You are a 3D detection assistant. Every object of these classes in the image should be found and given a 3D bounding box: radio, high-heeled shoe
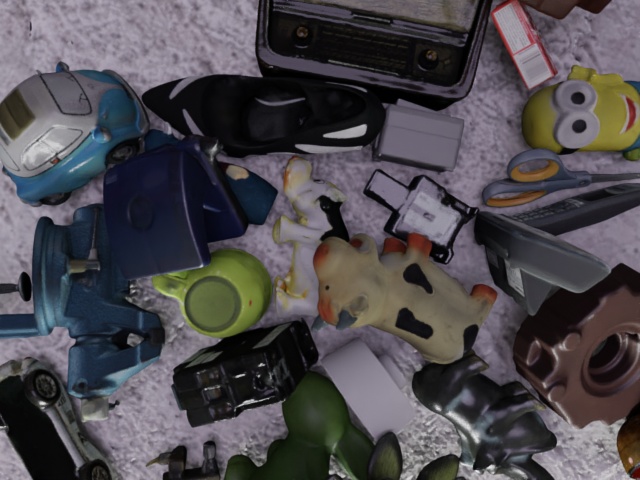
[{"bbox_3d":[0.049,-0.216,0.554,0.230,0.073,0.131,9,93,-2],"label":"radio"},{"bbox_3d":[-0.064,-0.127,0.522,0.249,0.145,0.086,6,93,-3],"label":"high-heeled shoe"}]

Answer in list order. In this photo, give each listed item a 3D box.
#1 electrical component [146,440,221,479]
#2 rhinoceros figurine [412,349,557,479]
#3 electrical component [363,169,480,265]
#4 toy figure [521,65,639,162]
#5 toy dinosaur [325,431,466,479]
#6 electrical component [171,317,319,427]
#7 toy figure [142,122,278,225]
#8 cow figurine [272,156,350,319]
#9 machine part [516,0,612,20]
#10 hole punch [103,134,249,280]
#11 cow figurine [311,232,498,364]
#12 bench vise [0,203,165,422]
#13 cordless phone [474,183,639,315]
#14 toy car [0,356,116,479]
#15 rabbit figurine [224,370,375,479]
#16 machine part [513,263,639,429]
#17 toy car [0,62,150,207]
[{"bbox_3d":[-0.150,0.277,0.597,0.078,0.045,0.102,-8,95,-19],"label":"electrical component"},{"bbox_3d":[0.186,0.199,0.583,0.190,0.073,0.112,43,90,-3],"label":"rhinoceros figurine"},{"bbox_3d":[0.101,-0.031,0.579,0.119,0.048,0.074,27,92,-2],"label":"electrical component"},{"bbox_3d":[0.304,-0.125,0.563,0.180,0.089,0.082,-5,69,-10],"label":"toy figure"},{"bbox_3d":[0.096,0.310,0.513,0.470,0.105,0.198,40,87,-30],"label":"toy dinosaur"},{"bbox_3d":[-0.081,0.133,0.546,0.134,0.115,0.058,-19,91,21],"label":"electrical component"},{"bbox_3d":[-0.120,-0.068,0.565,0.154,0.058,0.064,26,114,-5],"label":"toy figure"},{"bbox_3d":[-0.001,-0.003,0.569,0.098,0.068,0.167,3,97,-7],"label":"cow figurine"},{"bbox_3d":[0.215,-0.322,0.511,0.201,0.087,0.201,27,67,1],"label":"machine part"},{"bbox_3d":[-0.148,-0.027,0.514,0.142,0.092,0.115,-10,117,31],"label":"hole punch"},{"bbox_3d":[0.074,0.059,0.533,0.195,0.085,0.127,34,67,-20],"label":"cow figurine"},{"bbox_3d":[-0.281,0.072,0.533,0.241,0.129,0.223,0,86,-18],"label":"bench vise"},{"bbox_3d":[0.260,-0.009,0.533,0.184,0.147,0.088,-21,101,3],"label":"cordless phone"},{"bbox_3d":[-0.293,0.221,0.585,0.073,0.056,0.201,-29,92,7],"label":"toy car"},{"bbox_3d":[-0.009,0.228,0.562,0.159,0.121,0.170,18,82,-6],"label":"rabbit figurine"},{"bbox_3d":[0.294,0.113,0.561,0.179,0.056,0.179,-6,112,-16],"label":"machine part"},{"bbox_3d":[-0.263,-0.111,0.532,0.162,0.103,0.109,-35,73,3],"label":"toy car"}]
